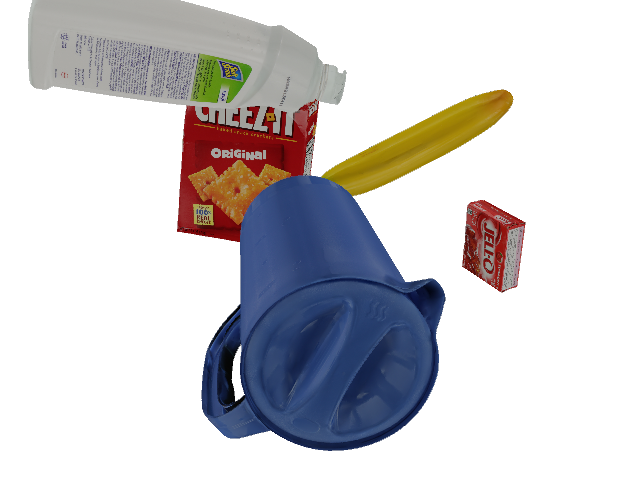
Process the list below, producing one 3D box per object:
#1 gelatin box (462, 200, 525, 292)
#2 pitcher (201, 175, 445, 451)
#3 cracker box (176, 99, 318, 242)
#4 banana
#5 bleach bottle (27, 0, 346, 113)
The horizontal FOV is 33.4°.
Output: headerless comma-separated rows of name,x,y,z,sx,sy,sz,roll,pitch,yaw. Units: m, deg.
gelatin box,0.204,0.006,1.265,0.030,0.089,0.073,-16,32,-29
pitcher,-0.010,0.045,0.809,0.149,0.145,0.243,6,22,-10
cracker box,-0.096,-0.104,1.396,0.164,0.214,0.072,10,22,7
banana,0.080,-0.080,0.945,0.198,0.037,0.069,-27,7,11
bleach bottle,-0.106,-0.146,0.868,0.250,0.068,0.103,12,-31,-7
